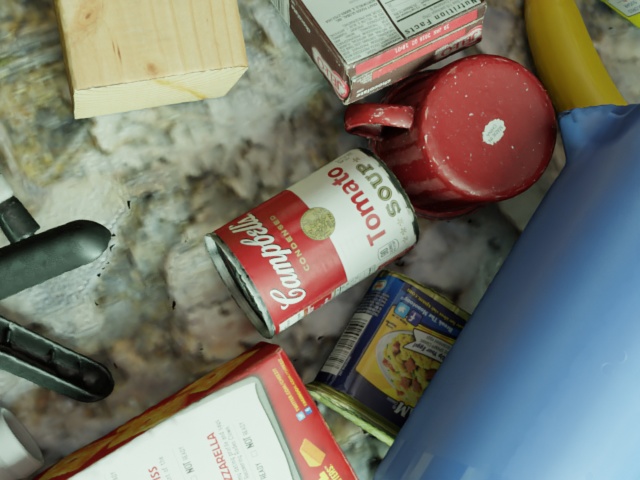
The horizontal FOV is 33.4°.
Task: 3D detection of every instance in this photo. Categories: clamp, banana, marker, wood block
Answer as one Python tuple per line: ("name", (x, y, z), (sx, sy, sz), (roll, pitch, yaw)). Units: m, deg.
("clamp", (-0.186, 0.043, 0.556), (0.171, 0.039, 0.120), (-2, 124, 2))
("banana", (0.184, -0.080, 0.663), (0.197, 0.037, 0.069), (44, 61, -9))
("marker", (-0.191, -0.047, 0.579), (0.020, 0.020, 0.121), (-35, 96, -12))
("wood block", (-0.105, -0.179, 0.568), (0.090, 0.091, 0.206), (-11, 90, -14))

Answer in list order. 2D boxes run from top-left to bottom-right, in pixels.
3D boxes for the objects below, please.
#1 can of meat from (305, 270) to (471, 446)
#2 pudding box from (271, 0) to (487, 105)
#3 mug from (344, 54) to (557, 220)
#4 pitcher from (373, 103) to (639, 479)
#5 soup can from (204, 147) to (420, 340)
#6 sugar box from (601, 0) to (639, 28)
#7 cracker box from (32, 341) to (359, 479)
("can of meat", (0.056, 0.077, 0.614), (0.102, 0.057, 0.084), (34, 79, -11))
("pudding box", (0.026, -0.141, 0.601), (0.090, 0.039, 0.113), (-26, 65, -13))
("mug", (0.072, -0.062, 0.609), (0.117, 0.082, 0.093), (12, 85, -12))
("pitcher", (0.144, 0.065, 0.548), (0.242, 0.149, 0.145), (-53, 144, -12))
("soup can", (-0.004, 0.001, 0.597), (0.102, 0.069, 0.068), (-31, 95, -13))
("sugar box", (0.235, -0.170, 0.672), (0.176, 0.048, 0.093), (33, 81, -14))
("cracker box", (-0.076, 0.178, 0.572), (0.213, 0.072, 0.164), (-31, 94, -12))
